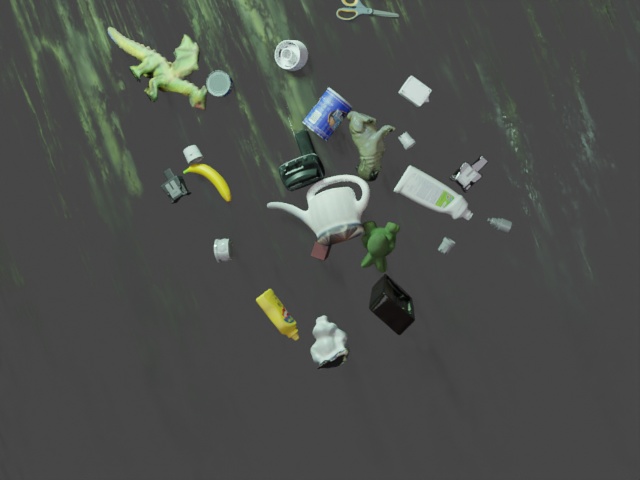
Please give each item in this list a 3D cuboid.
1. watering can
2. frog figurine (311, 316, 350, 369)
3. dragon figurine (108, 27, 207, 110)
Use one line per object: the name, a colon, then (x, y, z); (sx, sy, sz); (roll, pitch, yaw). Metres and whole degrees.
watering can: (0.005, -0.084, 1.677); (0.346, 0.103, 0.228); (-18, 68, 11)
frog figurine: (0.024, 0.343, 1.729); (0.136, 0.121, 0.163); (-40, 51, 18)
dragon figurine: (-0.526, -0.610, 1.762); (0.244, 0.122, 0.410); (-32, 90, -7)
